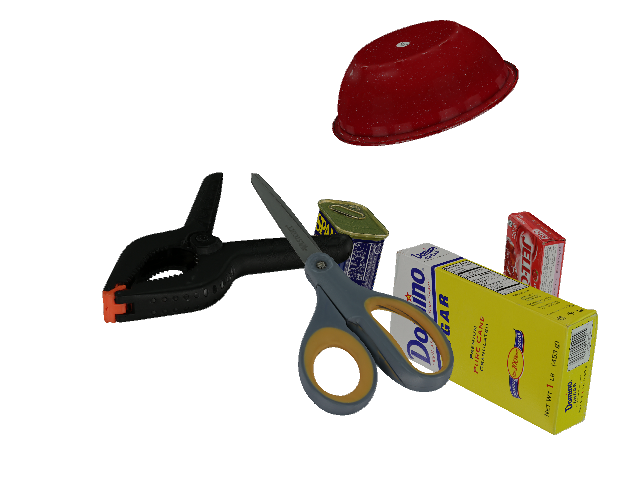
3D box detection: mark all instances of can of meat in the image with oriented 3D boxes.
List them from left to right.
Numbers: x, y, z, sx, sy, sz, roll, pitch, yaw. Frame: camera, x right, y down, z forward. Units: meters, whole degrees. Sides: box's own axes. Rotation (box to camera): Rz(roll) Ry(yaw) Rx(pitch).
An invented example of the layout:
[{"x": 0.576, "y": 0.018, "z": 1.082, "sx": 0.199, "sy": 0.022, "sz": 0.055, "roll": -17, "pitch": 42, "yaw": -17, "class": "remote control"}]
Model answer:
[{"x": 0.025, "y": 0.013, "z": 1.119, "sx": 0.057, "sy": 0.084, "sz": 0.102, "roll": 5, "pitch": 20, "yaw": -19, "class": "can of meat"}]

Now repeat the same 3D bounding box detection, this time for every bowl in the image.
[{"x": 0.078, "y": -0.139, "z": 0.883, "sx": 0.162, "sy": 0.055, "sz": 0.162, "roll": -18, "pitch": 25, "yaw": 8, "class": "bowl"}]

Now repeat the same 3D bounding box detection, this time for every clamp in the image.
[{"x": -0.100, "y": 0.007, "z": 0.877, "sx": 0.209, "sy": 0.036, "sz": 0.165, "roll": -25, "pitch": 41, "yaw": -36, "class": "clamp"}]

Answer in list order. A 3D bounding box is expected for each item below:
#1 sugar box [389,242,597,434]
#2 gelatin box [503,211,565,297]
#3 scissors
[{"x": 0.130, "y": 0.073, "z": 0.842, "sx": 0.048, "sy": 0.093, "sz": 0.176, "roll": -16, "pitch": 27, "yaw": -41, "class": "sugar box"}, {"x": 0.229, "y": 0.023, "z": 1.152, "sx": 0.030, "sy": 0.089, "sz": 0.073, "roll": -10, "pitch": 29, "yaw": -18, "class": "gelatin box"}, {"x": -0.009, "y": 0.032, "z": 0.643, "sx": 0.096, "sy": 0.016, "sz": 0.202, "roll": -35, "pitch": 56, "yaw": -27, "class": "scissors"}]
